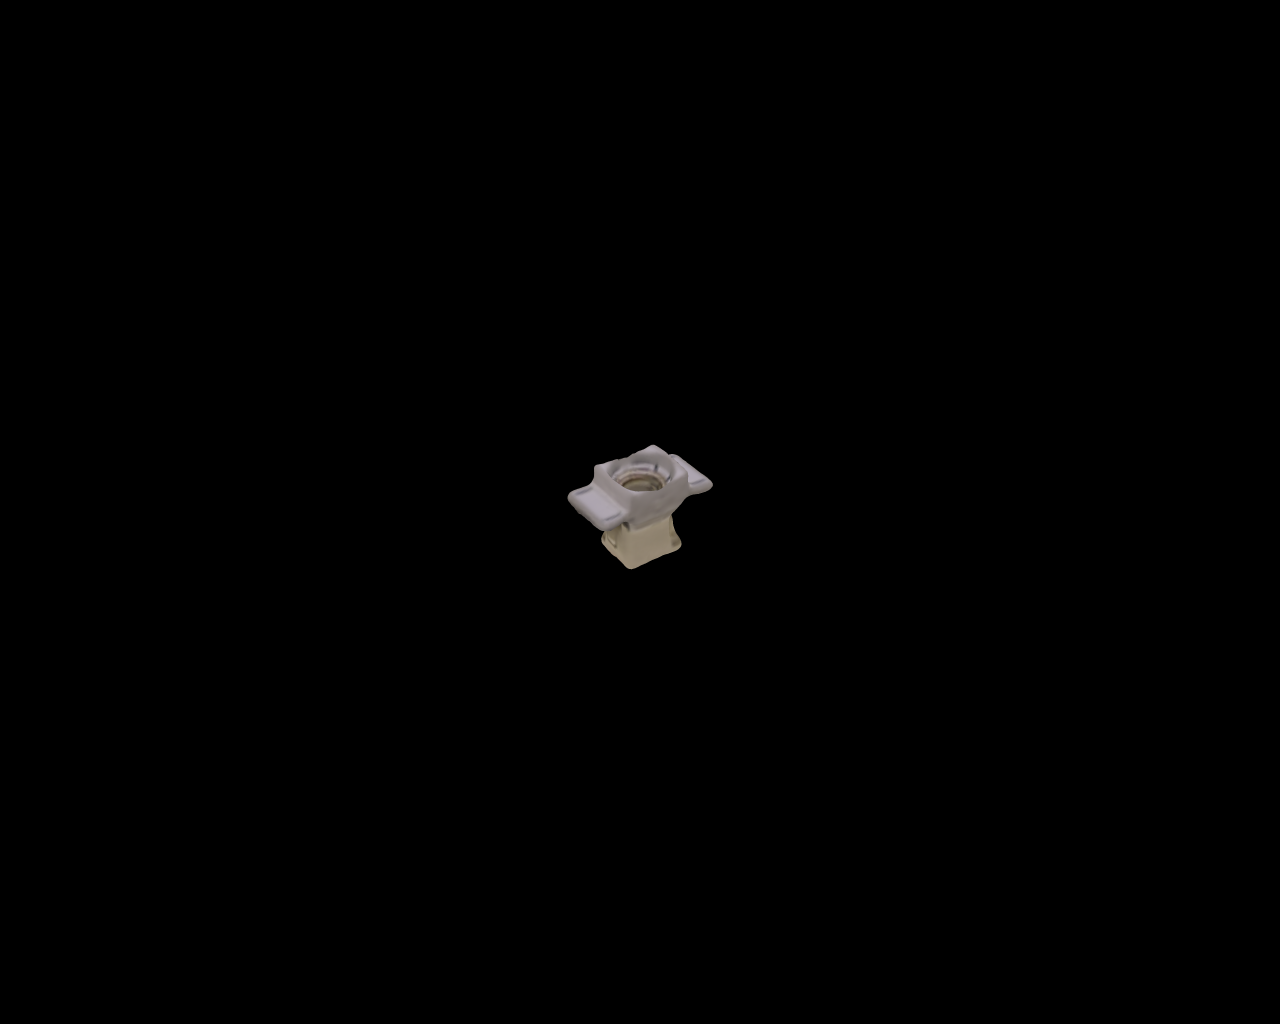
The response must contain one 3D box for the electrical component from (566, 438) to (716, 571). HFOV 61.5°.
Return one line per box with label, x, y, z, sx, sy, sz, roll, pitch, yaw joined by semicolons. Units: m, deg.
electrical component;0.001;-0.003;0.650;0.081;0.063;0.042;-21;41;-26
